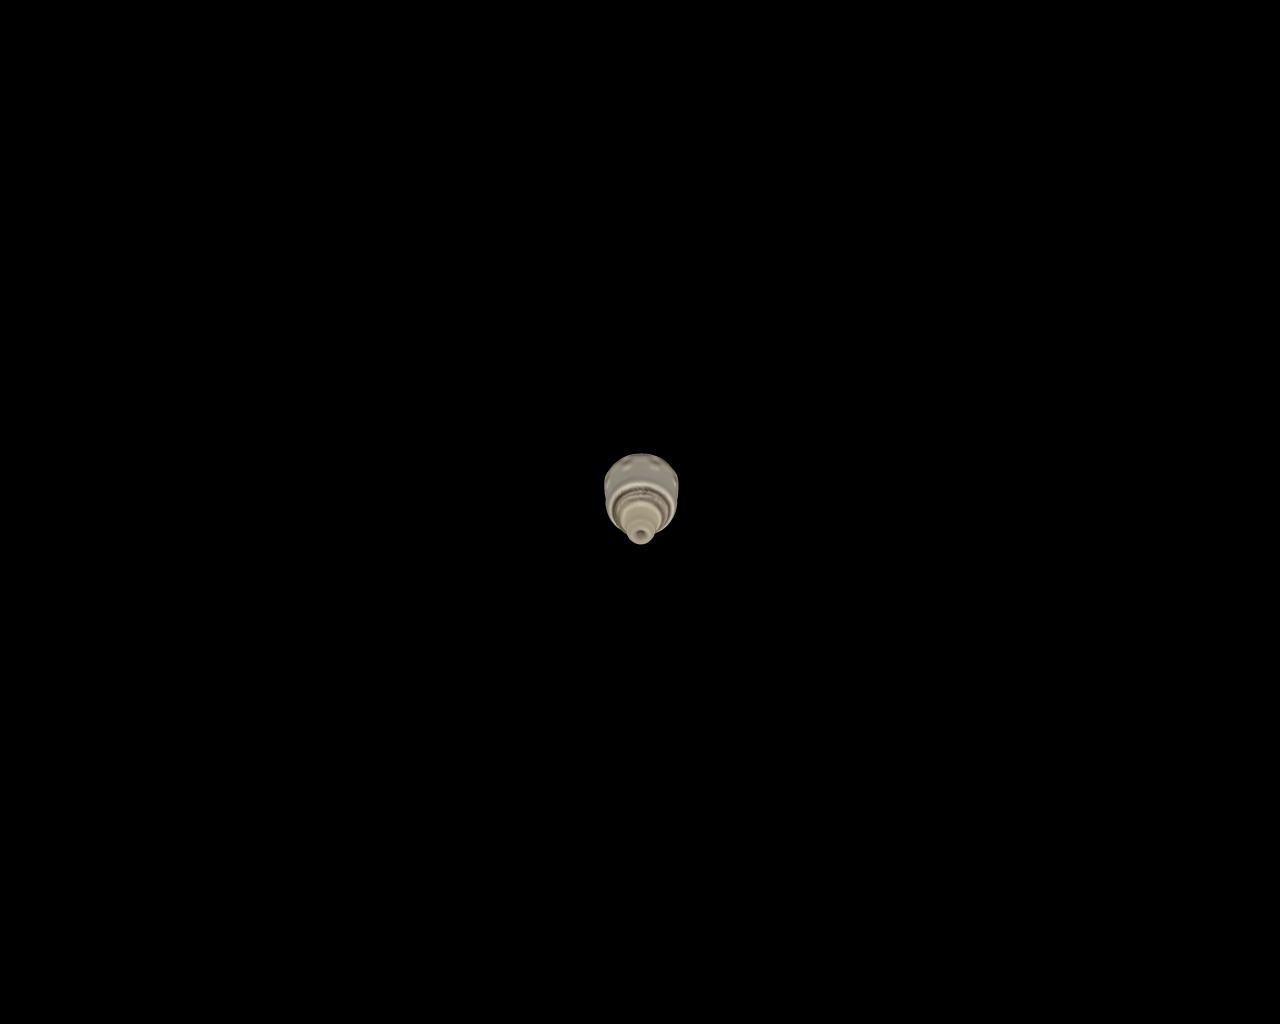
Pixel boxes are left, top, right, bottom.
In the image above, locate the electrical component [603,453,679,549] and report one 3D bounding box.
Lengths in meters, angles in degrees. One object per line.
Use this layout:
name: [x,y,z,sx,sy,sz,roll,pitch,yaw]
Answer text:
electrical component: [0.001,-0.003,0.650,0.048,0.048,0.062,0,34,0]
